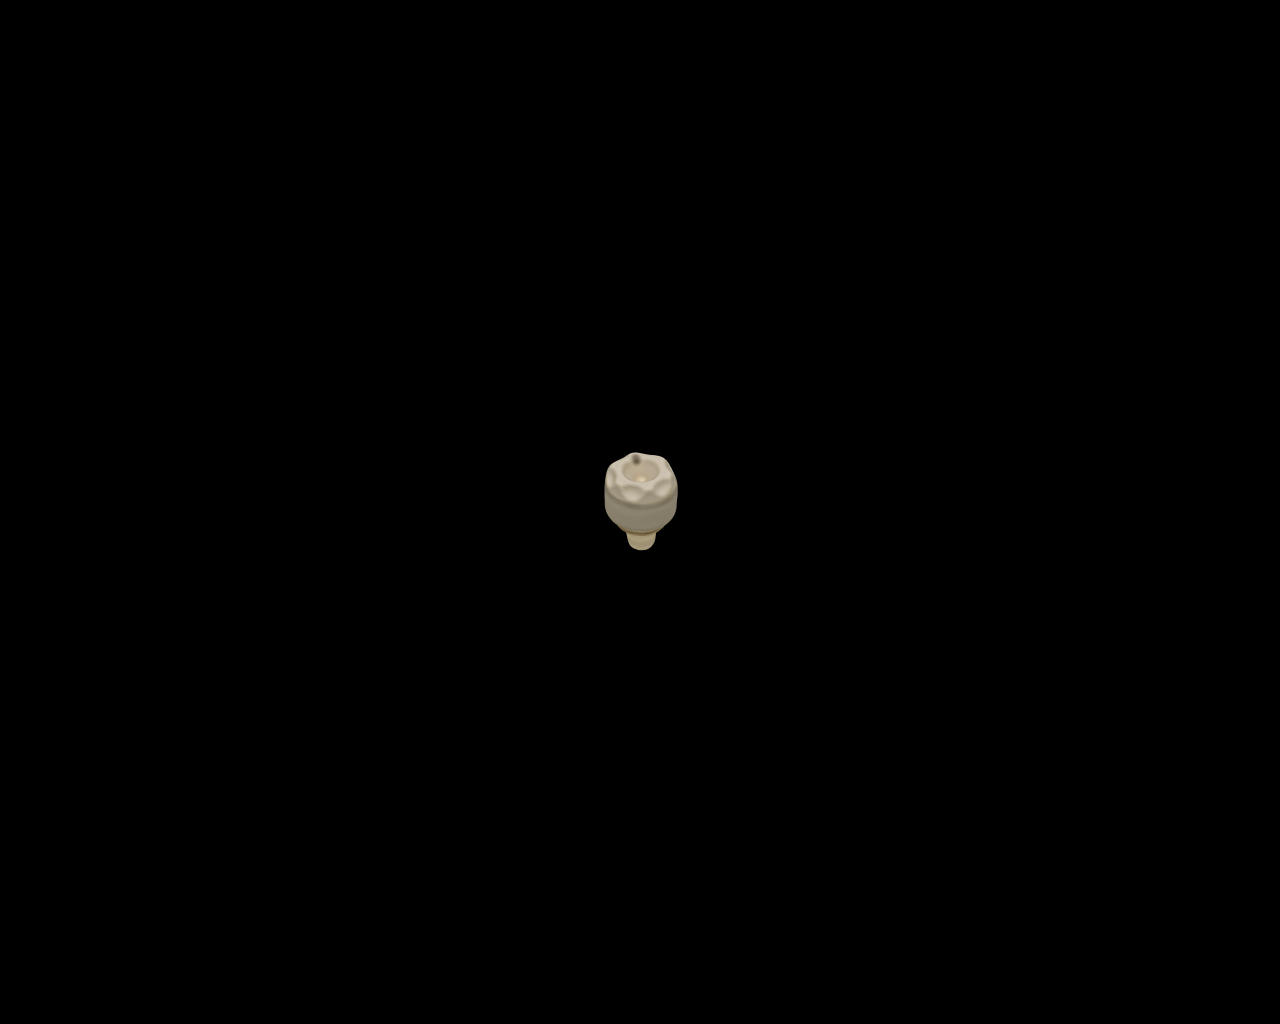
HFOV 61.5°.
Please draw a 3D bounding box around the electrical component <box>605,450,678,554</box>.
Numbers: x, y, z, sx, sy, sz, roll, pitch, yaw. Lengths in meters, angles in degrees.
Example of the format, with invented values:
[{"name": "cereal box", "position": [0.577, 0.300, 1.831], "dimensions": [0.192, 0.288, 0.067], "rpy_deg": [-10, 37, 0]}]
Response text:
[{"name": "electrical component", "position": [0.001, -0.003, 0.650], "dimensions": [0.043, 0.062, 0.043], "rpy_deg": [0, 41, 0]}]
